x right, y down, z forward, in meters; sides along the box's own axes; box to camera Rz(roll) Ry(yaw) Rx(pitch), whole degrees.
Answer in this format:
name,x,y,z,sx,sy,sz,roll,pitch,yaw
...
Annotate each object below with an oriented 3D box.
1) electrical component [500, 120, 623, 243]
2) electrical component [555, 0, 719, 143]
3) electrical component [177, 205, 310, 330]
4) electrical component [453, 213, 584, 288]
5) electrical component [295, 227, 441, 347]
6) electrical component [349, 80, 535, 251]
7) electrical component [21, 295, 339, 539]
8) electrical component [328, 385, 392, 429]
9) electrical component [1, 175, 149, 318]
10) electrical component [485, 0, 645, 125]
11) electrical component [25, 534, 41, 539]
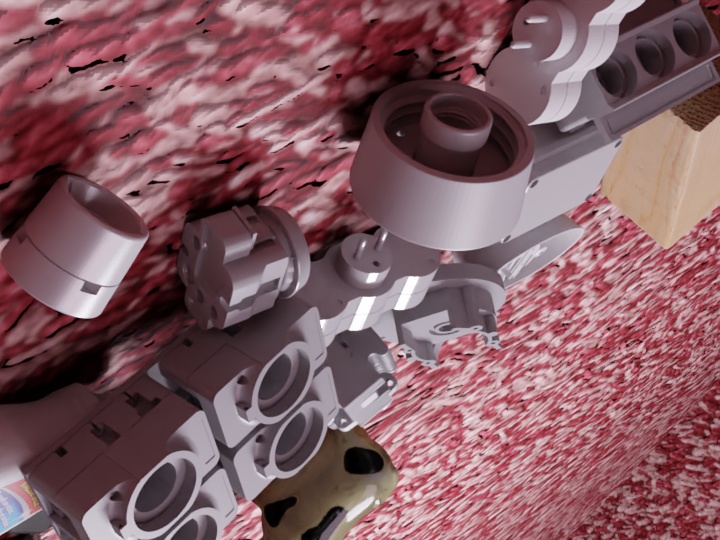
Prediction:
name,x,y,z,sx,sy,sz,roll,pitch,yaw
electrical component,0.133,-0.078,0.807,0.113,0.057,0.078,-26,152,-33
electrical component,0.191,-0.144,0.765,0.121,0.078,0.063,-29,-178,-28
electrical component,-0.067,-0.005,0.626,0.057,0.058,0.078,-21,149,-33
electrical component,0.128,-0.019,0.891,0.099,0.064,0.099,-33,155,-18
electrical component,0.000,0.000,0.741,0.138,0.052,0.073,-23,150,-35
electrical component,0.052,-0.070,0.639,0.108,0.108,0.060,-25,145,-34
electrical component,-0.095,0.104,0.648,0.186,0.060,0.105,-42,142,-30
electrical component,-0.006,0.114,0.941,0.062,0.048,0.048,-44,157,23
electrical component,-0.135,-0.012,0.514,0.047,0.055,0.055,-52,155,13
electrical component,0.121,-0.149,0.671,0.074,0.052,0.138,-15,145,-45
electrical component,-0.258,0.251,0.759,0.063,0.078,0.121,12,126,-36
